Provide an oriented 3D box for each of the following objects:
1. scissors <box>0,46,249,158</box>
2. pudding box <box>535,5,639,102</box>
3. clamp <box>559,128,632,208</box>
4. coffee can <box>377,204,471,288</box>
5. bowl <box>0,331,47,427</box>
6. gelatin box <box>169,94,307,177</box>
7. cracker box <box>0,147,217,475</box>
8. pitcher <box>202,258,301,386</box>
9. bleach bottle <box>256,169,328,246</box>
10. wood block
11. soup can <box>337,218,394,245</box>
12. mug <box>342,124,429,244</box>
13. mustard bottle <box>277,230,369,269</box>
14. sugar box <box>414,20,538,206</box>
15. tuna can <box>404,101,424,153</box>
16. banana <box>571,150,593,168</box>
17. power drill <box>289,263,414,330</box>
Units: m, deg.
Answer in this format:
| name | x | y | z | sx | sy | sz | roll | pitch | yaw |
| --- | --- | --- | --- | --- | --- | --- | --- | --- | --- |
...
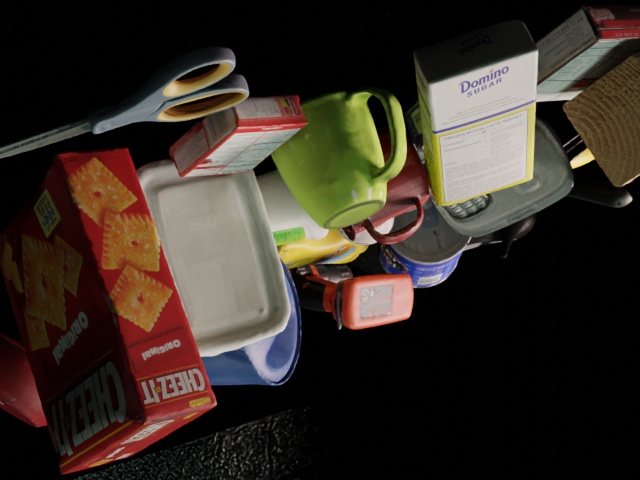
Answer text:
| name | x | y | z | sx | sy | sz | roll | pitch | yaw |
| --- | --- | --- | --- | --- | --- | --- | --- | --- | --- |
| scissors | -0.140 | -0.093 | 0.729 | 0.201 | 0.016 | 0.096 | -15 | 164 | -21 |
| pudding box | 0.223 | -0.161 | 0.930 | 0.089 | 0.039 | 0.114 | -9 | 161 | -39 |
| clamp | 0.249 | -0.071 | 1.165 | 0.210 | 0.164 | 0.036 | -19 | 126 | 26 |
| coffee can | 0.120 | -0.007 | 1.243 | 0.102 | 0.103 | 0.140 | -19 | 167 | -4 |
| bowl | -0.316 | 0.147 | 1.109 | 0.055 | 0.162 | 0.162 | -58 | 179 | -20 |
| gelatin box | -0.066 | -0.082 | 0.844 | 0.073 | 0.030 | 0.089 | -9 | 163 | -43 |
| cracker box | -0.178 | 0.059 | 0.837 | 0.071 | 0.214 | 0.164 | -9 | 163 | -38 |
| pitcher | -0.145 | 0.088 | 1.100 | 0.243 | 0.145 | 0.149 | -7 | 140 | 24 |
| bleach bottle | -0.119 | -0.007 | 0.997 | 0.250 | 0.068 | 0.102 | -16 | 169 | -6 |
| wood block | 0.328 | -0.135 | 0.971 | 0.205 | 0.090 | 0.091 | -27 | 172 | -39 |
| soup can | 0.045 | -0.037 | 1.095 | 0.068 | 0.068 | 0.102 | -20 | 167 | -2 |
| mug | 0.053 | -0.048 | 0.976 | 0.081 | 0.117 | 0.093 | -24 | 147 | -6 |
| mustard bottle | -0.008 | 0.001 | 1.185 | 0.191 | 0.058 | 0.096 | -6 | 165 | -45 |
| sugar box | 0.133 | -0.103 | 0.904 | 0.093 | 0.048 | 0.176 | -17 | 145 | -2 |
| tuna can | 0.123 | -0.113 | 0.983 | 0.086 | 0.034 | 0.086 | -19 | 166 | -5 |
| banana | 0.242 | -0.082 | 1.271 | 0.198 | 0.037 | 0.069 | -21 | 173 | 5 |
| power drill | 0.015 | 0.058 | 1.228 | 0.184 | 0.057 | 0.188 | -8 | -172 | -42 |
